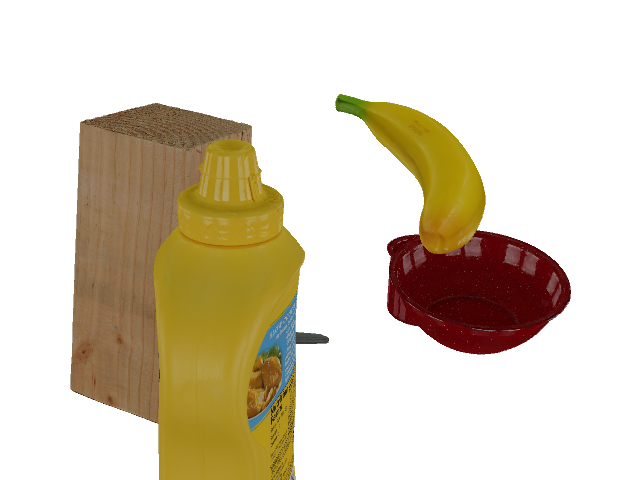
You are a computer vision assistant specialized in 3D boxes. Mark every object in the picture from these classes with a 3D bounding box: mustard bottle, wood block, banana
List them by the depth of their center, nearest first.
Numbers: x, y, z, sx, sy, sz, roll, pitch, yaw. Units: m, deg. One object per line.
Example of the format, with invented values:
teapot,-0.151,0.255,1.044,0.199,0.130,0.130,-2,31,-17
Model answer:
mustard bottle,-0.037,0.052,0.438,0.058,0.192,0.096,7,24,11
banana,0.066,-0.043,0.677,0.069,0.037,0.198,-6,30,-14
wood block,-0.116,0.015,0.775,0.090,0.206,0.090,16,22,23

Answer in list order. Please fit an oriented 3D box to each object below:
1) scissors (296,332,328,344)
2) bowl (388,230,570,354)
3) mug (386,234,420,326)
scissors,-0.101,0.074,0.973,0.201,0.016,0.096,-5,34,-12
bowl,0.139,0.053,0.960,0.162,0.055,0.162,3,32,-2
mug,0.132,0.051,1.241,0.117,0.081,0.093,13,25,21
